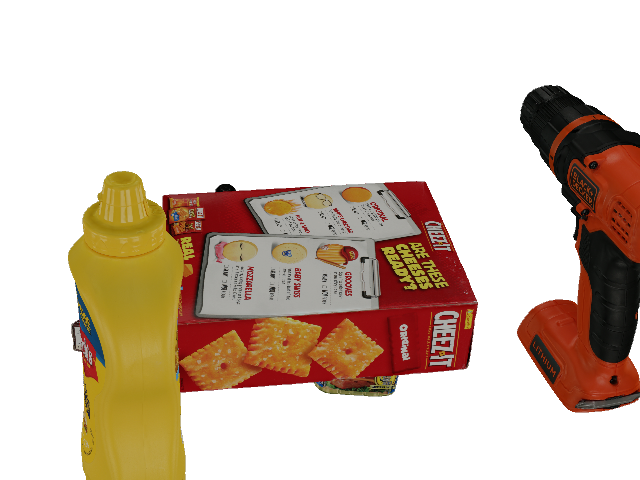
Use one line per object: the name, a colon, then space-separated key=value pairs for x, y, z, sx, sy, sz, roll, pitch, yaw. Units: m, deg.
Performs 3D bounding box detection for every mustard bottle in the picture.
mustard bottle: x=-0.102 y=0.051 z=0.568 sx=0.058 sy=0.192 sz=0.096 roll=-5 pitch=33 yaw=-15

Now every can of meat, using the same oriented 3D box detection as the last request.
can of meat: x=0.045 y=0.130 z=1.224 sx=0.102 sy=0.084 sz=0.057 roll=6 pitch=24 yaw=-12

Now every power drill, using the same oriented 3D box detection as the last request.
power drill: x=0.176 y=0.006 z=0.720 sx=0.057 sy=0.188 sz=0.184 roll=-9 pitch=35 yaw=-11

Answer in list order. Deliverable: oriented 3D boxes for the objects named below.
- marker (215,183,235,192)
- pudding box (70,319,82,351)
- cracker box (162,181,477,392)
marker: x=-0.088 y=-0.011 z=1.015 sx=0.020 sy=0.020 sz=0.121 roll=0 pitch=-38 yaw=-3
pudding box: x=-0.226 y=0.107 z=1.274 sx=0.114 sy=0.039 sz=0.090 roll=3 pitch=15 yaw=16
cracker box: x=-0.009 y=0.030 z=0.796 sx=0.213 sy=0.072 sz=0.164 roll=-3 pitch=35 yaw=-8
